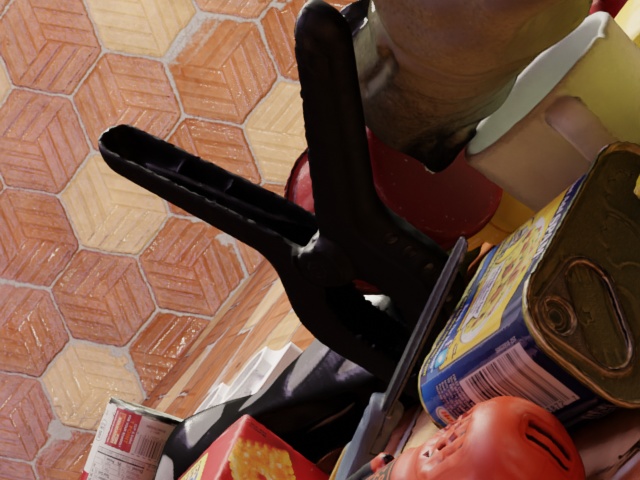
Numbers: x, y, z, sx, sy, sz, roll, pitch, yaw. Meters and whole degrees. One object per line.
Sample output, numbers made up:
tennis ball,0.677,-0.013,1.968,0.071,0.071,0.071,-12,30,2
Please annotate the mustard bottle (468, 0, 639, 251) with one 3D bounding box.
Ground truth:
mustard bottle,0.134,-0.057,0.568,0.192,0.058,0.096,-48,-2,36

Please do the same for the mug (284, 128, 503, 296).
mug,0.047,-0.033,0.549,0.117,0.093,0.082,-38,0,-30

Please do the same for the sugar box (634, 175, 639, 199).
sugar box,0.181,-0.071,0.325,0.176,0.048,0.093,-47,6,48

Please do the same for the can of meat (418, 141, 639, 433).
can of meat,0.088,0.026,0.389,0.102,0.057,0.084,-53,3,-36

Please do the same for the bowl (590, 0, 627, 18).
bowl,0.212,-0.159,0.649,0.162,0.055,0.162,-50,5,6

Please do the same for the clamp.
clamp,-0.003,0.001,0.497,0.165,0.210,0.036,-12,32,43

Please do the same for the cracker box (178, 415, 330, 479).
cracker box,-0.086,0.208,0.523,0.164,0.072,0.213,-49,6,27

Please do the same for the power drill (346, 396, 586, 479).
power drill,-0.005,0.147,0.325,0.185,0.057,0.187,-47,6,36

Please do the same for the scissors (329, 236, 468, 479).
scissors,0.019,0.094,0.450,0.202,0.016,0.096,110,-179,-47

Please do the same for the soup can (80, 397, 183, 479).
soup can,-0.123,0.162,0.699,0.068,0.068,0.102,150,139,-77
